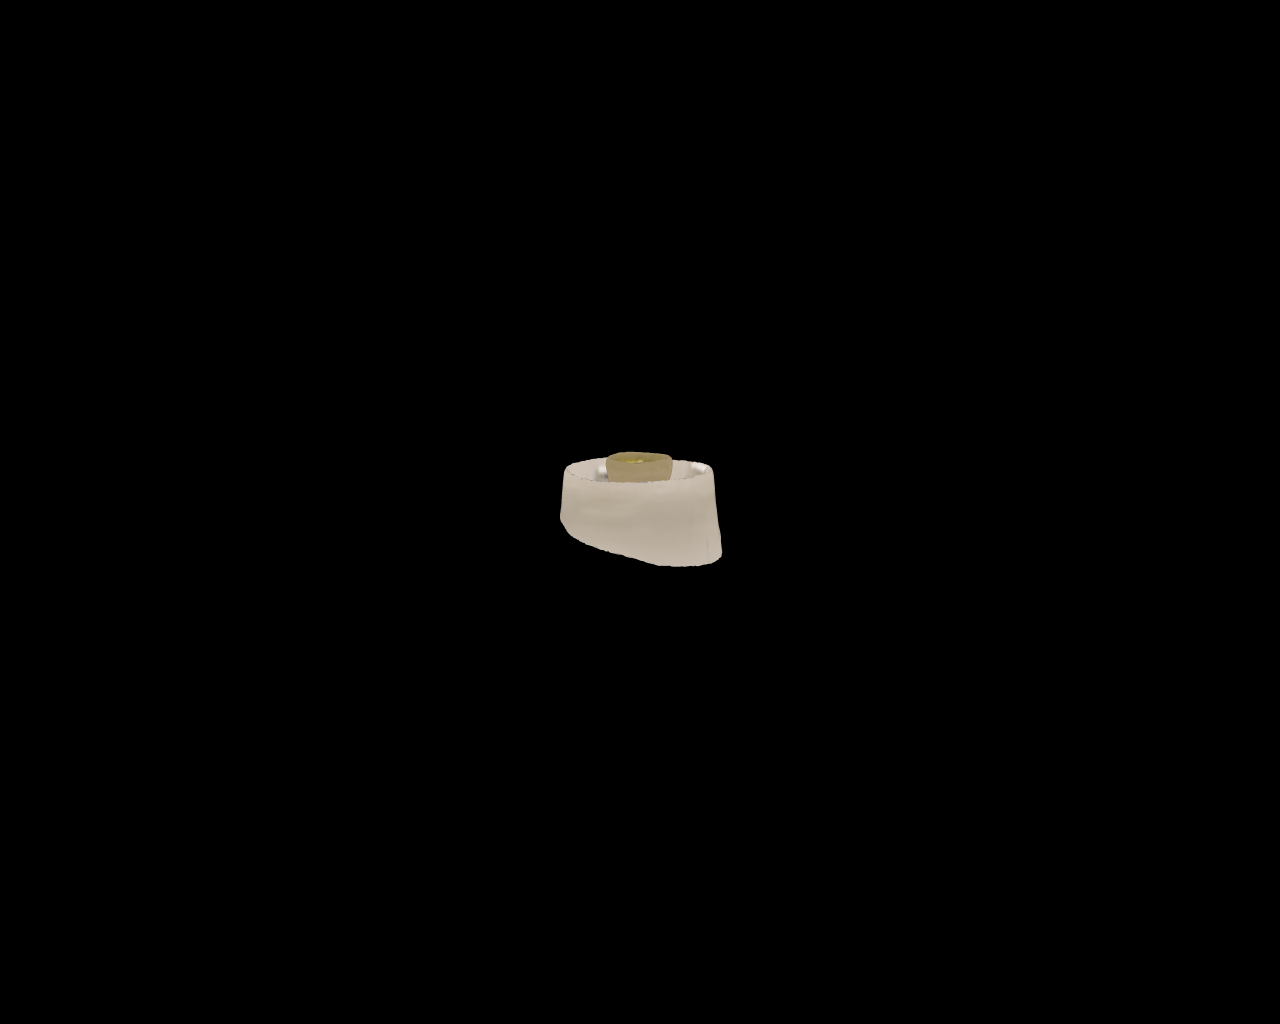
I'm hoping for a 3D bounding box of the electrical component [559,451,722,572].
[{"bbox_3d":[0.001,-0.003,0.650,0.099,0.064,0.099,0,12,0],"label":"electrical component"}]
